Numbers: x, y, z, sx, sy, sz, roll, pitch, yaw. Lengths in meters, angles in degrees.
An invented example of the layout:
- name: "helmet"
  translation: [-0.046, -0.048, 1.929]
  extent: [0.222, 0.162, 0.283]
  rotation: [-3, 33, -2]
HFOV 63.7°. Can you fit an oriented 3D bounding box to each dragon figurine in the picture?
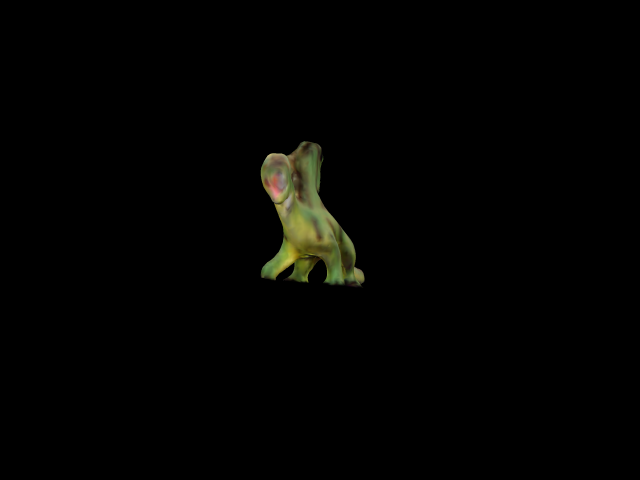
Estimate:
- name: "dragon figurine"
  translation: [0.003, -0.043, 0.850]
  extent: [0.122, 0.244, 0.409]
  rotation: [-2, -5, 20]
